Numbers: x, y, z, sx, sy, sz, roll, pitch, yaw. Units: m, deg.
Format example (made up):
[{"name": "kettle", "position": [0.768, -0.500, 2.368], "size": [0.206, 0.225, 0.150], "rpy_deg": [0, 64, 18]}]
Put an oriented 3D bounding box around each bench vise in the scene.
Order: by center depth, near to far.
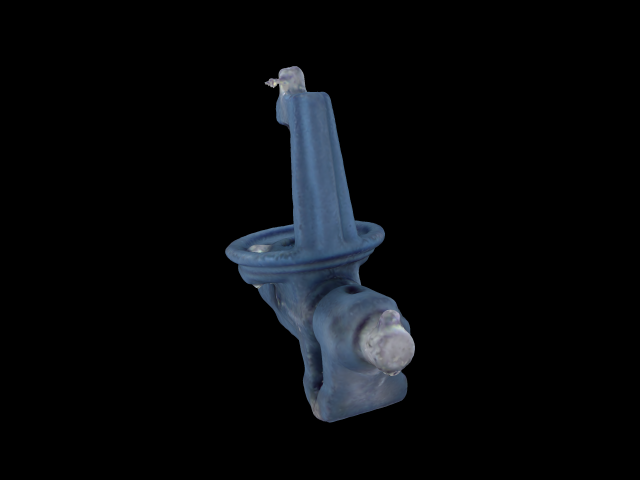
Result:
[{"name": "bench vise", "position": [0.013, -0.002, 0.407], "size": [0.122, 0.220, 0.206], "rpy_deg": [-21, 34, -36]}]
